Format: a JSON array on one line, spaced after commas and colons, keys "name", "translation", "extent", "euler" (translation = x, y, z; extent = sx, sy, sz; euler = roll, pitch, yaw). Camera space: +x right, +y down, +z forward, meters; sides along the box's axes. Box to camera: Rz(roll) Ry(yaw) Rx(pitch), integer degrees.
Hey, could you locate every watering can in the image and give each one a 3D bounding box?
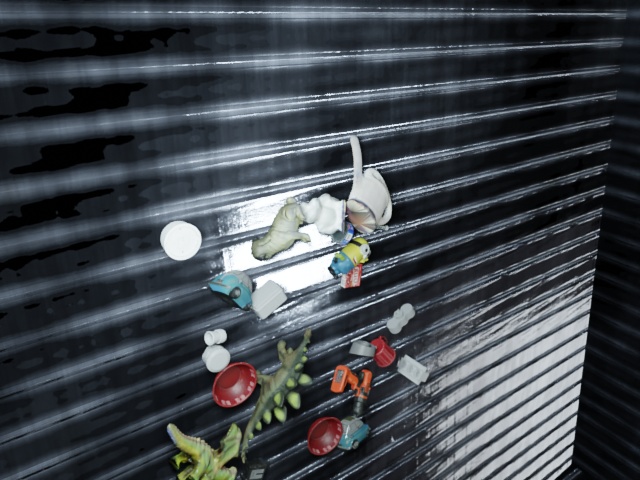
[{"name": "watering can", "translation": [0.154, -0.173, 1.799], "extent": [0.342, 0.103, 0.229], "euler": [56, 47, -31]}]

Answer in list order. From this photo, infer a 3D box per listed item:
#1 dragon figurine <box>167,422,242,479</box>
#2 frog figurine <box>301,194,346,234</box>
[{"name": "dragon figurine", "translation": [-0.370, 0.711, 1.740], "extent": [0.246, 0.122, 0.403], "euler": [-33, 126, -44]}, {"name": "frog figurine", "translation": [0.005, -0.088, 1.751], "extent": [0.159, 0.125, 0.135], "euler": [4, 116, 0]}]
